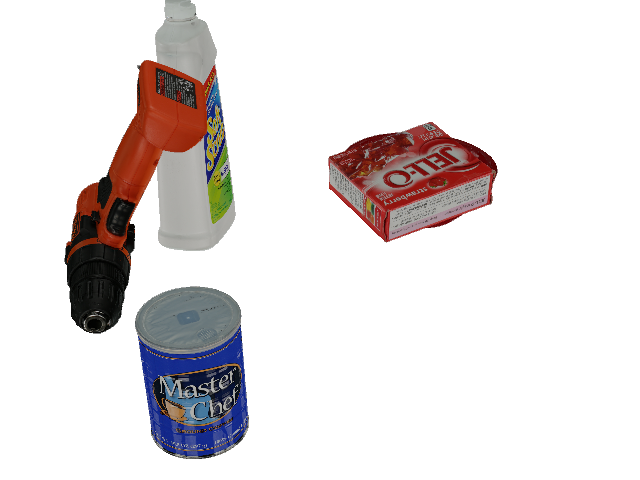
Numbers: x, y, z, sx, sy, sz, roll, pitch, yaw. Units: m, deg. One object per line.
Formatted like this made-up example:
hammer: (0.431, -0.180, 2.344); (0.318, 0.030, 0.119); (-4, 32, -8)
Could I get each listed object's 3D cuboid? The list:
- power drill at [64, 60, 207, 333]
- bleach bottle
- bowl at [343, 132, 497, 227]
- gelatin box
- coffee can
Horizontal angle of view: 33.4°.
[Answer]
power drill: (-0.155, -0.038, 0.868); (0.057, 0.188, 0.184); (21, 29, -24)
bleach bottle: (-0.136, -0.122, 1.096); (0.068, 0.251, 0.102); (5, 28, 15)
bowl: (0.100, -0.057, 1.113); (0.162, 0.055, 0.162); (2, 29, -1)
gelatin box: (0.061, -0.042, 0.718); (0.089, 0.030, 0.073); (-20, 42, -22)
coffee can: (-0.126, 0.132, 1.068); (0.103, 0.140, 0.103); (-1, 32, 1)
